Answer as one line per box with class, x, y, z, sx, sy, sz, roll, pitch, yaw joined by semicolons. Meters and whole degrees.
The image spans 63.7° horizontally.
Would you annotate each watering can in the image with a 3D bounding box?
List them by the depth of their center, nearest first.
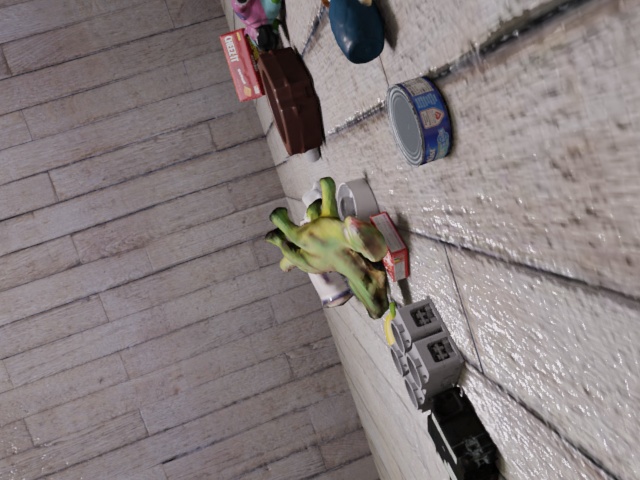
watering can;0.026;0.075;1.473;0.103;0.225;0.348;-25;-3;10

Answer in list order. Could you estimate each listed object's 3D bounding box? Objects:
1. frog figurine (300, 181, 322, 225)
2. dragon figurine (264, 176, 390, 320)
frog figurine;0.004;-0.066;1.313;0.123;0.163;0.134;14;-40;10
dragon figurine;0.022;0.046;0.905;0.123;0.245;0.402;-31;-18;-21
